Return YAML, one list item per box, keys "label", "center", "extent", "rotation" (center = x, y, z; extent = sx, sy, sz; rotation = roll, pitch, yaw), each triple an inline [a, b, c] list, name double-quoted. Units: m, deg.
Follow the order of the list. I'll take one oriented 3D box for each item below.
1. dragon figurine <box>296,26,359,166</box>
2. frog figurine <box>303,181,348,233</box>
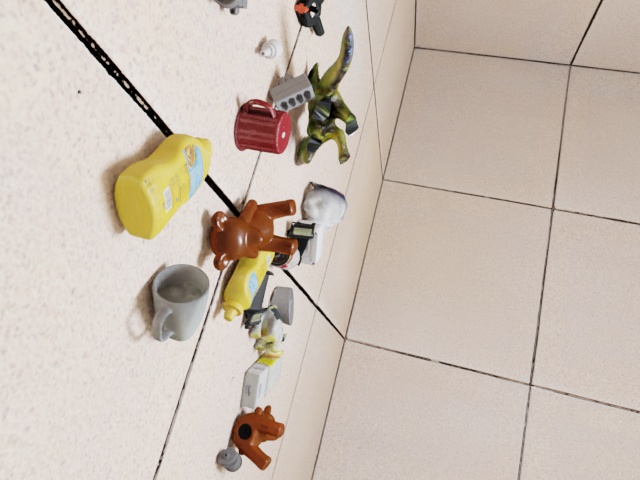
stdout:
- label: "dragon figurine"
  center: [0.001, -0.333, 1.210]
  extent: [0.248, 0.122, 0.401]
  rotation: [-116, -149, -45]
- label: "frog figurine"
  center: [0.005, -0.076, 1.505]
  extent: [0.136, 0.123, 0.160]
  rotation: [26, 84, -43]
